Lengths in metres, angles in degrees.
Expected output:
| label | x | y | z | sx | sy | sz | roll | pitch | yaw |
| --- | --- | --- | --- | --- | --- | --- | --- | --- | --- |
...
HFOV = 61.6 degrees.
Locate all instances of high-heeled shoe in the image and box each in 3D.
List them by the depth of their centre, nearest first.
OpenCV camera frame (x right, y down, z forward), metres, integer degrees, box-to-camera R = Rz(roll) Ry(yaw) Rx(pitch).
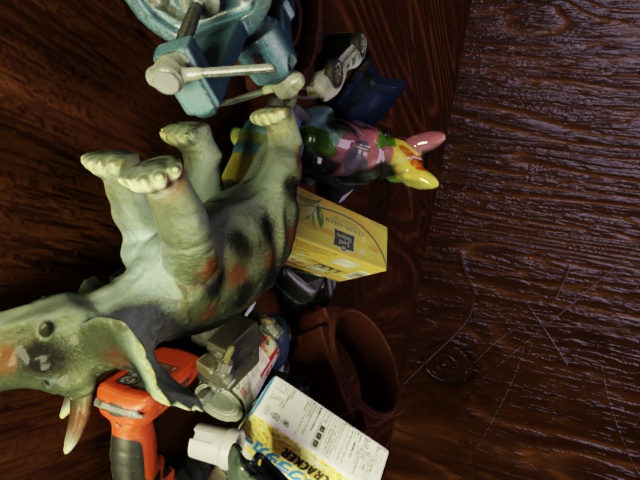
| label | x | y | z | sx | sy | sz | roll | pitch | yaw |
| --- | --- | --- | --- | --- | --- | --- | --- | --- | --- |
| high-heeled shoe | 0.071 | -0.141 | 1.026 | 0.248 | 0.086 | 0.145 | -23 | 124 | -64 |

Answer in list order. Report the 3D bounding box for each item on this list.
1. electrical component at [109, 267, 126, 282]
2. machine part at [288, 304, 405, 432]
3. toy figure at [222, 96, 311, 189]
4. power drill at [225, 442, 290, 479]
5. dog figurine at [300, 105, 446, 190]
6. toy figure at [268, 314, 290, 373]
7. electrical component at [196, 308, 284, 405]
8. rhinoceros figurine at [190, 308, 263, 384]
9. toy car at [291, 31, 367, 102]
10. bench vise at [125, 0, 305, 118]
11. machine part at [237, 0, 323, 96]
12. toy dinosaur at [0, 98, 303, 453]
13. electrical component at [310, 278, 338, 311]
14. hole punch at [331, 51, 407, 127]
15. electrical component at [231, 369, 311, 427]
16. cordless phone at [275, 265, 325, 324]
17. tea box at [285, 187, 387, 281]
| label | x | y | z | sx | sy | sz | roll | pitch | yaw |
| --- | --- | --- | --- | --- | --- | --- | --- | --- | --- |
| electrical component | -0.164 | 0.042 | 0.486 | 0.063 | 0.021 | 0.093 | -43 | 140 | -61 |
| machine part | 0.048 | 0.209 | 0.883 | 0.201 | 0.087 | 0.201 | 8 | 55 | -56 |
| toy figure | -0.072 | -0.078 | 0.611 | 0.089 | 0.082 | 0.180 | 26 | 81 | -44 |
| power drill | -0.110 | 0.294 | 0.494 | 0.207 | 0.086 | 0.231 | -40 | 148 | -11 |
| dog figurine | 0.070 | -0.131 | 0.799 | 0.191 | 0.219 | 0.108 | 18 | 79 | -73 |
| toy figure | -0.070 | 0.179 | 0.793 | 0.058 | 0.064 | 0.154 | -120 | -153 | -52 |
| electrical component | -0.082 | 0.113 | 0.539 | 0.102 | 0.045 | 0.078 | -35 | 136 | -50 |
| rhinoceros figurine | -0.118 | 0.069 | 0.577 | 0.112 | 0.073 | 0.190 | -40 | 140 | -46 |
| toy car | 0.012 | -0.257 | 0.783 | 0.202 | 0.074 | 0.056 | -60 | 150 | -46 |
| bench vise | -0.083 | -0.171 | 0.431 | 0.223 | 0.129 | 0.241 | 69 | 17 | -45 |
| machine part | -0.049 | -0.256 | 0.628 | 0.179 | 0.056 | 0.179 | 11 | 90 | -72 |
| toy dinosaur | -0.086 | 0.000 | 0.450 | 0.405 | 0.131 | 0.192 | -39 | 129 | -54 |
| electrical component | 0.001 | 0.084 | 0.976 | 0.075 | 0.048 | 0.119 | -58 | 150 | -48 |
| hole punch | 0.074 | -0.233 | 0.889 | 0.142 | 0.092 | 0.116 | -45 | -170 | 38 |
| electrical component | -0.066 | 0.240 | 0.745 | 0.058 | 0.115 | 0.134 | -51 | 146 | -49 |
| cordless phone | -0.022 | 0.048 | 0.869 | 0.184 | 0.089 | 0.146 | 94 | 15 | -55 |
| tea box | -0.001 | -0.002 | 0.705 | 0.169 | 0.098 | 0.068 | 23 | 62 | -39 |
